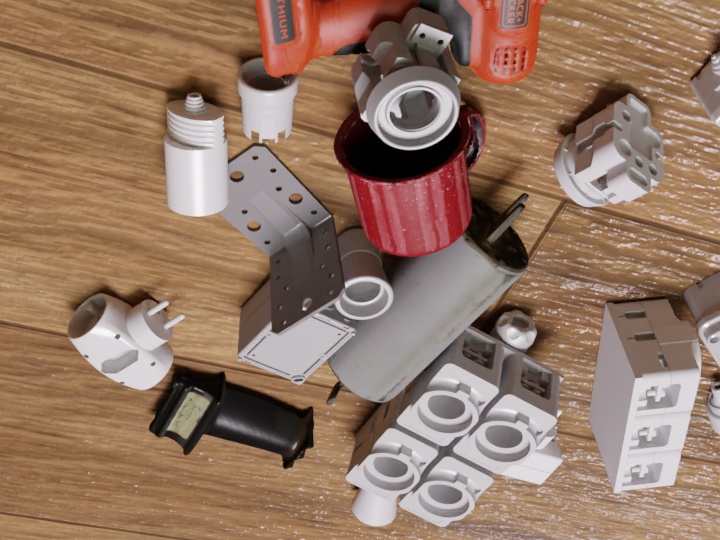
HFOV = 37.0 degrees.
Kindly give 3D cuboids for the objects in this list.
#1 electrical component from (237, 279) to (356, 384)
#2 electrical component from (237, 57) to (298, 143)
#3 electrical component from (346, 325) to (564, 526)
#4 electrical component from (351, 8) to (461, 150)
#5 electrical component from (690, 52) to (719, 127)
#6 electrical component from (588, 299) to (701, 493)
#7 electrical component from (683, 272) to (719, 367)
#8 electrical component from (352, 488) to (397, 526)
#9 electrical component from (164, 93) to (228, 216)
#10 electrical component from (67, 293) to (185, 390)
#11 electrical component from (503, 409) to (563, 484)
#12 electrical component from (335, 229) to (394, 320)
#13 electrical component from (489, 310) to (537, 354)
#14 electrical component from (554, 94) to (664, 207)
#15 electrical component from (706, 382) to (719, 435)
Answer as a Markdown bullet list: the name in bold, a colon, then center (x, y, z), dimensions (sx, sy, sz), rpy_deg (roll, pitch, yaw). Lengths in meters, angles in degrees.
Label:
- **electrical component**: center (-0.054, 0.041, 0.856), dimensions (0.062, 0.061, 0.096), rpy_deg (25, 131, -26)
- **electrical component**: center (-0.063, -0.114, 0.727), dimensions (0.040, 0.040, 0.046), rpy_deg (-1, 138, -6)
- **electrical component**: center (0.076, 0.140, 0.923), dimensions (0.105, 0.060, 0.186), rpy_deg (28, 131, -9)
- **electrical component**: center (0.029, -0.111, 0.657), dimensions (0.058, 0.057, 0.078), rpy_deg (14, 130, -25)
- **electrical component**: center (0.282, -0.123, 0.749), dimensions (0.096, 0.061, 0.061), rpy_deg (23, 124, -25)
- **electrical component**: center (0.247, 0.109, 0.930), dimensions (0.062, 0.089, 0.150), rpy_deg (-6, 132, -3)
- **electrical component**: center (0.335, 0.052, 0.913), dimensions (0.078, 0.057, 0.113), rpy_deg (-29, 129, 18)
- **electrical component**: center (0.019, 0.205, 1.019), dimensions (0.044, 0.044, 0.065), rpy_deg (5, 126, -11)
- **electrical component**: center (-0.113, -0.083, 0.742), dimensions (0.043, 0.043, 0.081), rpy_deg (-1, 122, -7)
- **electrical component**: center (-0.176, 0.049, 0.853), dimensions (0.079, 0.043, 0.077), rpy_deg (-31, 128, 18)
- **electrical component**: center (0.154, 0.149, 0.982), dimensions (0.066, 0.047, 0.076), rpy_deg (18, 127, -21)
- **electrical component**: center (0.000, 0.000, 0.817), dimensions (0.044, 0.065, 0.044), rpy_deg (-4, 132, -4)
- **electrical component**: center (0.124, 0.064, 0.912), dimensions (0.035, 0.035, 0.061), rpy_deg (11, 131, -17)
- **electrical component**: center (0.177, -0.080, 0.769), dimensions (0.058, 0.078, 0.057), rpy_deg (29, 143, -28)
- **electrical component**: center (0.338, 0.126, 0.995), dimensions (0.035, 0.035, 0.061), rpy_deg (-23, 129, 12)
